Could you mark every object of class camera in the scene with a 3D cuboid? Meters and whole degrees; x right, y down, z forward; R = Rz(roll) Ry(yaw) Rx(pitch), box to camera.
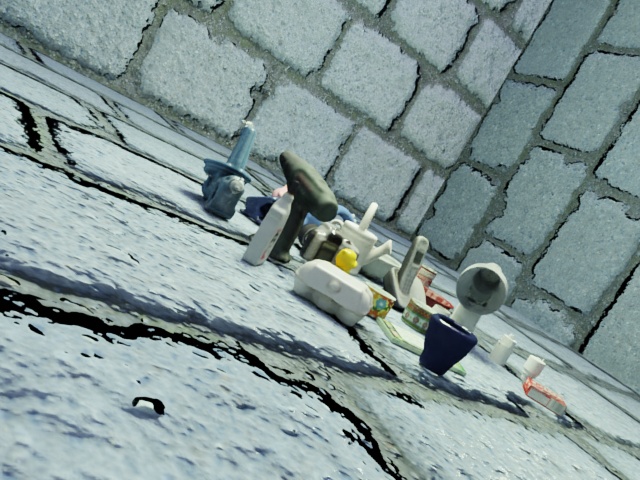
[{"bbox_3d":[0.013,0.005,1.439,0.144,0.101,0.136,25,9,-32],"label":"camera"}]

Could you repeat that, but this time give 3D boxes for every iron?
[{"bbox_3d":[0.046,-0.038,1.685,0.118,0.141,0.259,34,9,31],"label":"iron"}]

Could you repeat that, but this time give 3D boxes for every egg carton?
[{"bbox_3d":[0.025,0.093,1.040,0.150,0.069,0.107,31,8,8],"label":"egg carton"}]

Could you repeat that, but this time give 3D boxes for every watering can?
[{"bbox_3d":[0.109,-0.008,1.527,0.173,0.194,0.100,28,8,-15],"label":"watering can"}]

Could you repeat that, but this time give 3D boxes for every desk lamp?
[{"bbox_3d":[0.386,0.153,1.437,0.117,0.213,0.204,32,8,15],"label":"desk lamp"}]

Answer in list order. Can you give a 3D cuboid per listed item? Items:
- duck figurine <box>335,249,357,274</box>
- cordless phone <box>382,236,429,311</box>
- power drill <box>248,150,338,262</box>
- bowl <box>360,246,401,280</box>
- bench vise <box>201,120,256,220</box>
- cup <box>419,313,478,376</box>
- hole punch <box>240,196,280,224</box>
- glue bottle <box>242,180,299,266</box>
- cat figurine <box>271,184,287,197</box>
[{"bbox_3d":[0.045,0.058,1.269,0.077,0.086,0.105,35,9,35],"label":"duck figurine"},{"bbox_3d":[0.238,0.087,1.430,0.093,0.185,0.148,36,10,38],"label":"cordless phone"},{"bbox_3d":[-0.064,-0.069,1.231,0.076,0.208,0.228,22,11,-45],"label":"power drill"},{"bbox_3d":[0.148,0.066,1.639,0.167,0.074,0.167,29,8,-4],"label":"bowl"},{"bbox_3d":[-0.190,-0.164,1.331,0.122,0.219,0.206,22,11,-44],"label":"bench vise"},{"bbox_3d":[0.219,0.189,1.037,0.092,0.095,0.117,29,8,-7],"label":"cup"},{"bbox_3d":[-0.138,-0.085,1.499,0.100,0.091,0.109,35,9,32],"label":"hole punch"},{"bbox_3d":[-0.085,-0.035,1.067,0.037,0.173,0.078,30,8,3],"label":"glue bottle"},{"bbox_3d":[-0.101,-0.100,1.630,0.067,0.117,0.128,35,9,36],"label":"cat figurine"}]
